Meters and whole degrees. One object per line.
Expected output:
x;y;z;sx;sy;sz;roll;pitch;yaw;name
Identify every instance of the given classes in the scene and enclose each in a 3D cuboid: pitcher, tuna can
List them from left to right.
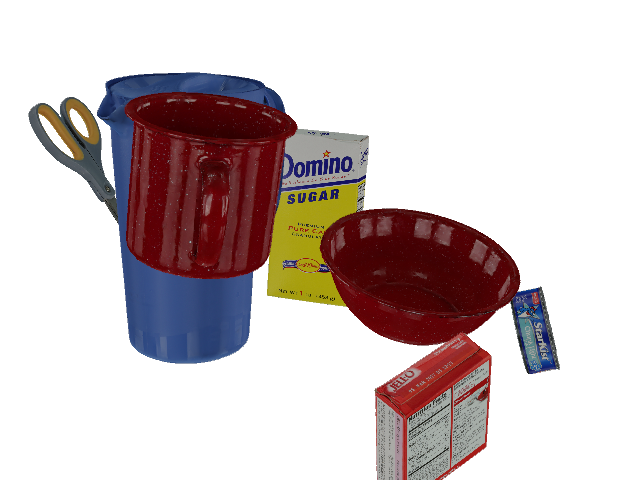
-0.107;-0.024;0.933;0.149;0.243;0.145;1;17;0;pitcher
0.218;0.092;1.085;0.034;0.086;0.086;-13;-3;12;tuna can

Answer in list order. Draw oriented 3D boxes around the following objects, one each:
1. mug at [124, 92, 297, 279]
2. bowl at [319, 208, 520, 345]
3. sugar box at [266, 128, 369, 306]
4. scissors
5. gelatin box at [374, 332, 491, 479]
-0.061;-0.026;0.576;0.093;0.081;0.117;3;22;-14;mug
0.076;0.036;0.859;0.162;0.055;0.162;7;29;-4;bowl
-0.004;-0.025;1.113;0.093;0.176;0.048;6;16;14;sugar box
-0.220;-0.067;1.092;0.016;0.201;0.096;-26;27;27;scissors
0.069;0.110;0.656;0.073;0.089;0.030;-29;45;-27;gelatin box
